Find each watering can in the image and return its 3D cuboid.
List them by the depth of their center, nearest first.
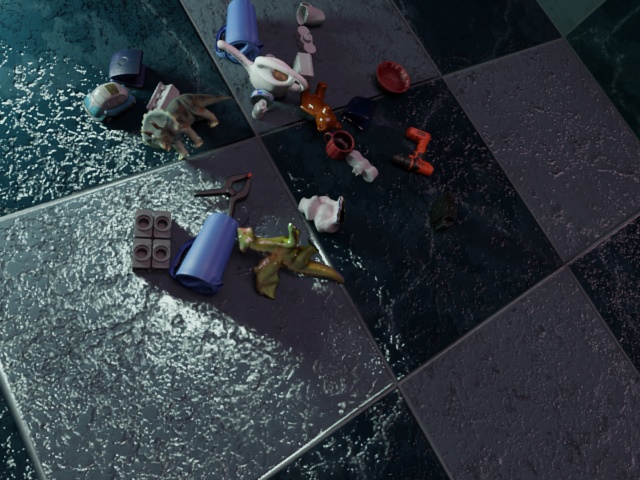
[{"bbox_3d":[-0.213,-0.617,1.886,0.346,0.223,0.105,21,80,-11],"label":"watering can"}]

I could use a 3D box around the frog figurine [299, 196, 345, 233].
[{"bbox_3d":[0.006,-0.092,1.826,0.159,0.121,0.139,0,73,16],"label":"frog figurine"}]

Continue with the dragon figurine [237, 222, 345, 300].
[{"bbox_3d":[-0.110,0.087,1.685,0.244,0.123,0.405,-45,112,-7],"label":"dragon figurine"}]
